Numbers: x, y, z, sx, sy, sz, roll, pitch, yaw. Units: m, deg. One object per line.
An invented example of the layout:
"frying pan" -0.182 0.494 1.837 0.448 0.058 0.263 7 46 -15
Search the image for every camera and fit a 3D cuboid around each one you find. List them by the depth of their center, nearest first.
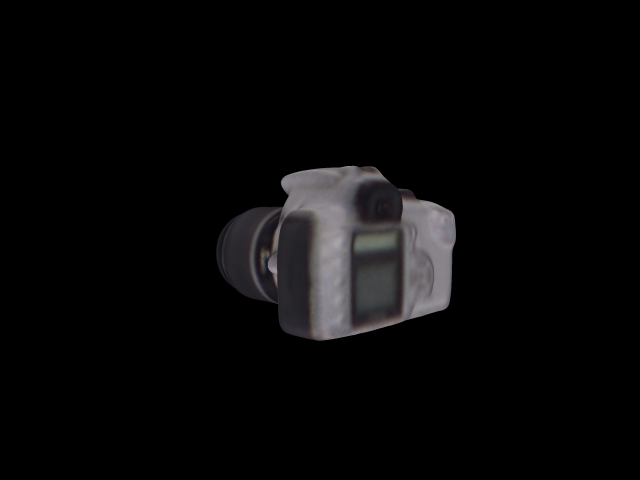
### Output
"camera" 0.004 0.001 0.400 0.136 0.101 0.144 4 6 44
